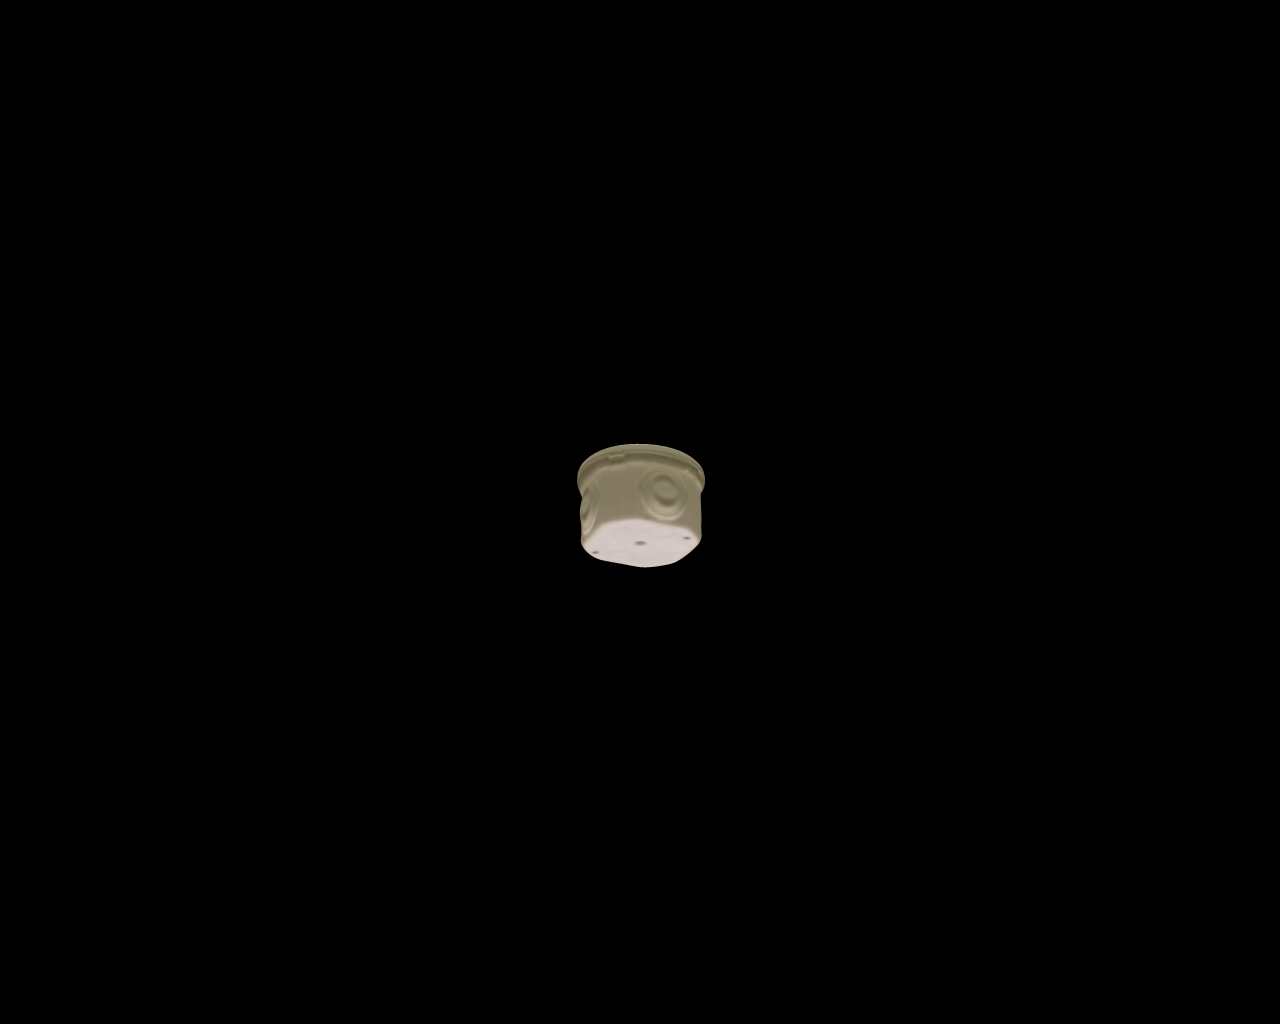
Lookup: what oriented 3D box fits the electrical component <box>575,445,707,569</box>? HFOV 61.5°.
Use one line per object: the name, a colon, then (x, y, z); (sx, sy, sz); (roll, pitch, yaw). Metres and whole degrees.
electrical component: (0.001, -0.003, 0.650); (0.080, 0.051, 0.080); (0, -27, 0)
